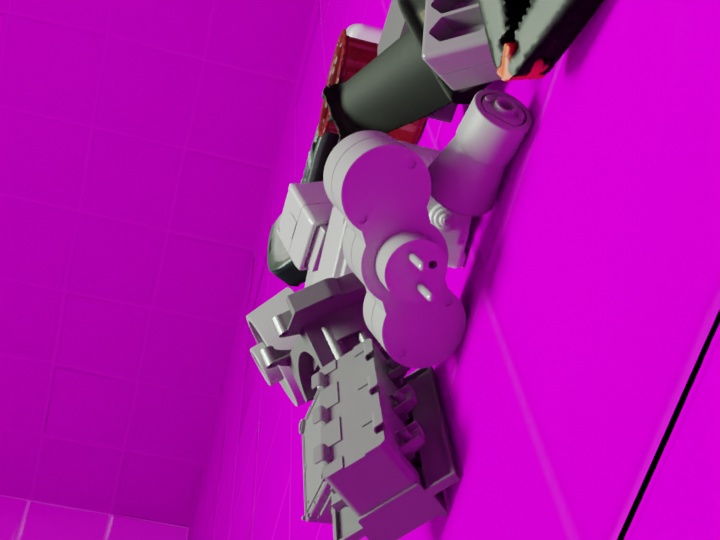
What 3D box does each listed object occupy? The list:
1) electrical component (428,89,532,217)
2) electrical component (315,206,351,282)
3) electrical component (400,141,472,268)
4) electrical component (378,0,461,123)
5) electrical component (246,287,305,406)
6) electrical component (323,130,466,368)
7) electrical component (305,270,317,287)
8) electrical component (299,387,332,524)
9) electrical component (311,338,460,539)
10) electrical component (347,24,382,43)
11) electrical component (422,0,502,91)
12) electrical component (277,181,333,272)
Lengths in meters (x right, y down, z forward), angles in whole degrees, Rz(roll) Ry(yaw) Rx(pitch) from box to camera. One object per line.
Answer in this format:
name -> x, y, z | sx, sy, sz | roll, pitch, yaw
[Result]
electrical component -> 0.068, -0.067, 0.598 | 0.044, 0.044, 0.065 | -87, 17, -45
electrical component -> 0.000, 0.000, 0.882 | 0.108, 0.056, 0.108 | -120, 43, -77
electrical component -> 0.038, -0.043, 0.683 | 0.096, 0.061, 0.061 | -110, 33, -74
electrical component -> 0.061, -0.188, 0.731 | 0.089, 0.062, 0.150 | -89, 14, -50
electrical component -> -0.068, 0.077, 1.015 | 0.108, 0.060, 0.108 | 57, 169, 18
electrical component -> 0.025, -0.005, 0.601 | 0.073, 0.052, 0.138 | -131, 23, -64
electrical component -> -0.023, 0.011, 1.032 | 0.080, 0.051, 0.080 | -168, 90, -81
electrical component -> -0.004, 0.130, 0.733 | 0.061, 0.061, 0.096 | 114, 159, -44
electrical component -> 0.009, 0.096, 0.629 | 0.079, 0.063, 0.121 | -33, 22, 11
electrical component -> 0.004, -0.215, 1.162 | 0.059, 0.054, 0.095 | -114, 37, -76
electrical component -> 0.075, -0.140, 0.602 | 0.076, 0.047, 0.083 | 34, -125, -50
electrical component -> -0.017, -0.041, 0.979 | 0.061, 0.096, 0.061 | 59, 144, 36
